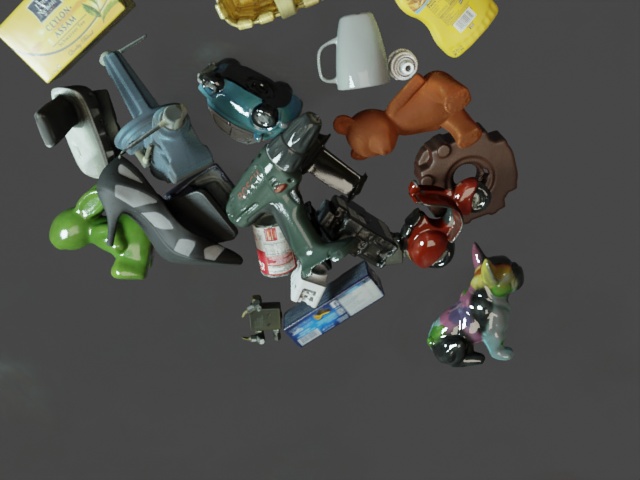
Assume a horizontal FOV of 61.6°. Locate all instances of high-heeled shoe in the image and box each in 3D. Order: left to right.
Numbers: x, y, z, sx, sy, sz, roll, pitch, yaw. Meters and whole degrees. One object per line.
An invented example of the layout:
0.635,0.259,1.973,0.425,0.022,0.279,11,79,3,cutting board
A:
-0.235,-0.040,0.870,0.248,0.086,0.145,13,78,-29,high-heeled shoe

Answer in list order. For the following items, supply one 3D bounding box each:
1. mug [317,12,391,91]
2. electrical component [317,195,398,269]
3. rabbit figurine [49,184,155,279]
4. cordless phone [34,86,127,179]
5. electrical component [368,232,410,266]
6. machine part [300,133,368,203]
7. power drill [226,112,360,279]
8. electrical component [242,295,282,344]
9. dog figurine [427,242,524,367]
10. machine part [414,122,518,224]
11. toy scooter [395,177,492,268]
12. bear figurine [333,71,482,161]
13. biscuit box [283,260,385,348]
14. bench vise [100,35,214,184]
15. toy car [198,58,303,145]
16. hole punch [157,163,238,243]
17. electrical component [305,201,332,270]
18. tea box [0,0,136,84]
0.049,-0.286,0.821,0.110,0.081,0.107,-5,107,4,mug
0.059,-0.020,0.931,0.134,0.115,0.058,30,107,-16,electrical component
-0.366,-0.017,0.904,0.170,0.121,0.159,9,109,-11,rabbit figurine
-0.363,-0.149,0.803,0.089,0.184,0.146,-11,117,-3,cordless phone
0.132,0.015,1.004,0.094,0.021,0.063,-9,117,2,electrical component
0.016,-0.125,0.905,0.139,0.039,0.084,38,122,-7,machine part
-0.031,-0.053,0.827,0.232,0.086,0.207,-34,101,34,power drill
-0.113,0.157,1.050,0.078,0.045,0.102,4,117,-4,electrical component
0.291,0.119,1.023,0.192,0.108,0.219,-10,113,5,dog figurine
0.253,-0.111,0.929,0.179,0.056,0.179,-2,118,-4,machine part
0.182,-0.036,0.887,0.135,0.075,0.183,18,120,-22,toy scooter
0.132,-0.180,0.848,0.196,0.132,0.120,-29,137,4,bear figurine
0.023,0.124,1.031,0.203,0.063,0.059,-33,115,14,biscuit box
-0.258,-0.187,0.800,0.129,0.223,0.240,-32,89,-11,bench vise
-0.116,-0.203,0.838,0.162,0.109,0.103,25,130,-6,toy car
-0.196,-0.057,0.923,0.116,0.092,0.142,-15,129,30,hole punch
-0.002,-0.003,0.958,0.048,0.075,0.119,-34,110,14,electrical component
-0.366,-0.322,0.780,0.169,0.068,0.098,-37,114,16,tea box
